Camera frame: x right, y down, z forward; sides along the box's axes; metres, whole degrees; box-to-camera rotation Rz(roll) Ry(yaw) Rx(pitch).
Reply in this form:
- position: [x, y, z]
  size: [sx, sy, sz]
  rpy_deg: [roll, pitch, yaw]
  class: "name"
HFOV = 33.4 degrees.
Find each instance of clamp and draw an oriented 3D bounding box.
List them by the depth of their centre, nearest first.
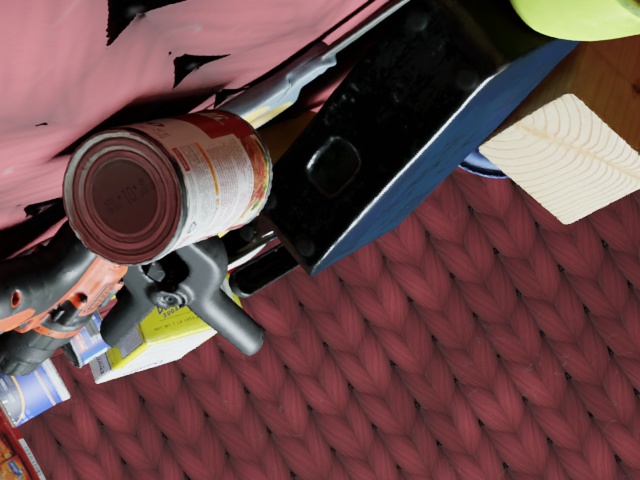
- position: [-0.092, 0.032, 0.737]
  size: [0.120, 0.039, 0.172]
  rpy_deg: [4, 146, -9]
  class: "clamp"
- position: [-0.006, 0.001, 0.943]
  size: [0.164, 0.036, 0.210]
  rpy_deg: [-30, 180, -4]
  class: "clamp"

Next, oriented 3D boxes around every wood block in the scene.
- position: [0.201, -0.126, 0.774]
  size: [0.090, 0.090, 0.206]
  rpy_deg: [-32, -155, 49]
  class: "wood block"

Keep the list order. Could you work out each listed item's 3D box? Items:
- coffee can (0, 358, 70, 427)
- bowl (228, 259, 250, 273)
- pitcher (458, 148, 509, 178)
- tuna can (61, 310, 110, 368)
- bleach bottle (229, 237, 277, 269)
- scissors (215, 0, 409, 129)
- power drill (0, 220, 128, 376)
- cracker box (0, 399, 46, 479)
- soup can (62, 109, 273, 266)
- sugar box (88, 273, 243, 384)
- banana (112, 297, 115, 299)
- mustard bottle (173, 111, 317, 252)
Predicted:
- position: [-0.280, 0.113, 0.824]
  size: [0.140, 0.103, 0.103]
  rpy_deg: [-30, 180, -15]
  class: "coffee can"
- position: [-0.162, 0.036, 1.200]
  size: [0.162, 0.055, 0.162]
  rpy_deg: [-21, -159, 8]
  class: "bowl"
- position: [0.144, -0.129, 0.974]
  size: [0.145, 0.149, 0.242]
  rpy_deg: [-46, -179, 7]
  class: "pitcher"
- position: [-0.213, 0.065, 0.910]
  size: [0.033, 0.086, 0.086]
  rpy_deg: [-32, 180, -20]
  class: "tuna can"
- position: [-0.039, -0.036, 1.076]
  size: [0.251, 0.068, 0.102]
  rpy_deg: [-33, -175, 29]
  class: "bleach bottle"
- position: [-0.003, -0.100, 0.616]
  size: [0.202, 0.016, 0.096]
  rpy_deg: [-30, -179, 19]
  class: "scissors"
- position: [-0.200, 0.051, 0.632]
  size: [0.185, 0.057, 0.187]
  rpy_deg: [-48, 172, 35]
  class: "power drill"
- position: [-0.311, 0.165, 0.717]
  size: [0.213, 0.164, 0.072]
  rpy_deg: [-30, 177, -15]
  class: "cracker box"
- position: [-0.075, -0.029, 0.540]
  size: [0.069, 0.068, 0.102]
  rpy_deg: [-30, 179, 24]
  class: "soup can"
- position: [-0.144, 0.081, 0.951]
  size: [0.093, 0.048, 0.176]
  rpy_deg: [-15, 172, -30]
  class: "sugar box"
- position: [-0.196, 0.025, 1.127]
  size: [0.197, 0.037, 0.070]
  rpy_deg: [-28, -161, -14]
  class: "banana"
- position: [-0.039, -0.053, 0.796]
  size: [0.191, 0.058, 0.096]
  rpy_deg: [-30, 170, -47]
  class: "mustard bottle"
